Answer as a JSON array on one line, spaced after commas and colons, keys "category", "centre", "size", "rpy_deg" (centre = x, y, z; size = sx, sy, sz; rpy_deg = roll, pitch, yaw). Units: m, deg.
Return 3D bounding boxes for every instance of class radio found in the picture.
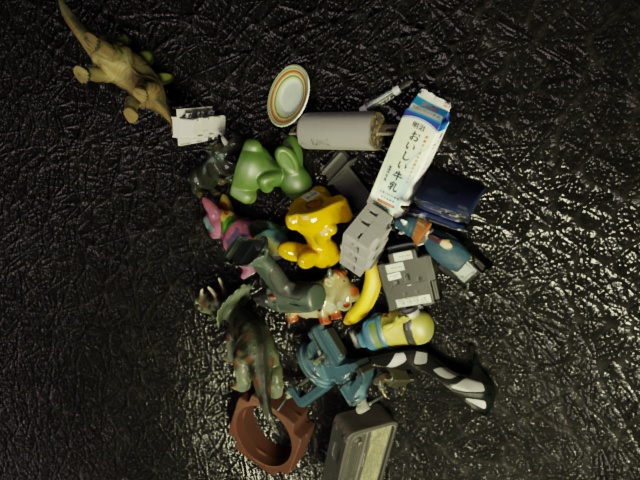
[{"category": "radio", "centre": [0.086, 0.495, 1.238], "size": [0.073, 0.131, 0.229], "rpy_deg": [42, 128, 55]}]

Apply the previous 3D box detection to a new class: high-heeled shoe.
[{"category": "high-heeled shoe", "centre": [0.230, 0.293, 1.112], "size": [0.249, 0.086, 0.145], "rpy_deg": [-6, 82, 12]}]

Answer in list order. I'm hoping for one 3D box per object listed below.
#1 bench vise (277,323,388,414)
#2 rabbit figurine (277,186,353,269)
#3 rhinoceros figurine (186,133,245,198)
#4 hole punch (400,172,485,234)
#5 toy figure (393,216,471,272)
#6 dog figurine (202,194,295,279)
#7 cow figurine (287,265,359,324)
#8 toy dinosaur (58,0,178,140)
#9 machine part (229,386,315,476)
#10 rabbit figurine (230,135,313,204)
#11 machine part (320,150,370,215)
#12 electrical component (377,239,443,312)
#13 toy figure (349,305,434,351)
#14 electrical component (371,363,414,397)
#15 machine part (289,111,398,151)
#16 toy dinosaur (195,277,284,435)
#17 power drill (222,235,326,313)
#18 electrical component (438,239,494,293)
[{"category": "bench vise", "centre": [0.012, 0.319, 1.230], "size": [0.240, 0.129, 0.223], "rpy_deg": [-43, 80, 27]}, {"category": "rabbit figurine", "centre": [-0.002, -0.003, 1.135], "size": [0.122, 0.162, 0.173], "rpy_deg": [24, 143, 38]}, {"category": "rhinoceros figurine", "centre": [-0.237, -0.175, 1.262], "size": [0.190, 0.073, 0.112], "rpy_deg": [-34, 77, 34]}, {"category": "hole punch", "centre": [0.238, -0.071, 1.000], "size": [0.142, 0.116, 0.092], "rpy_deg": [25, 108, 20]}, {"category": "toy figure", "centre": [0.209, -0.001, 1.012], "size": [0.155, 0.058, 0.064], "rpy_deg": [39, 137, 15]}, {"category": "dog figurine", "centre": [-0.179, -0.029, 1.250], "size": [0.191, 0.108, 0.219], "rpy_deg": [-40, 81, 33]}, {"category": "cow figurine", "centre": [0.005, 0.121, 1.200], "size": [0.195, 0.085, 0.127], "rpy_deg": [-6, 98, 40]}, {"category": "toy dinosaur", "centre": [-0.467, -0.405, 1.234], "size": [0.105, 0.198, 0.471], "rpy_deg": [-42, 93, 23]}, {"category": "machine part", "centre": [-0.125, 0.484, 1.388], "size": [0.202, 0.087, 0.200], "rpy_deg": [28, 117, 21]}, {"category": "rabbit figurine", "centre": [-0.090, -0.151, 1.169], "size": [0.170, 0.121, 0.159], "rpy_deg": [21, 124, -2]}, {"category": "machine part", "centre": [0.064, -0.120, 1.124], "size": [0.084, 0.039, 0.139], "rpy_deg": [-40, 82, 27]}, {"category": "electrical component", "centre": [0.181, 0.069, 1.090], "size": [0.115, 0.058, 0.134], "rpy_deg": [-11, 101, 15]}, {"category": "toy figure", "centre": [0.154, 0.191, 1.144], "size": [0.180, 0.082, 0.089], "rpy_deg": [-24, 108, 27]}, {"category": "electrical component", "centre": [0.156, 0.296, 1.169], "size": [0.045, 0.102, 0.078], "rpy_deg": [-52, 51, 30]}, {"category": "machine part", "centre": [0.042, -0.218, 1.078], "size": [0.243, 0.079, 0.079], "rpy_deg": [7, 108, 29]}, {"category": "toy dinosaur", "centre": [-0.160, 0.235, 1.237], "size": [0.405, 0.131, 0.191], "rpy_deg": [42, 142, 48]}, {"category": "power drill", "centre": [-0.112, 0.084, 1.130], "size": [0.232, 0.086, 0.207], "rpy_deg": [2, 136, 44]}, {"category": "electrical component", "centre": [0.268, 0.036, 1.049], "size": [0.119, 0.048, 0.074], "rpy_deg": [44, 120, 16]}]
